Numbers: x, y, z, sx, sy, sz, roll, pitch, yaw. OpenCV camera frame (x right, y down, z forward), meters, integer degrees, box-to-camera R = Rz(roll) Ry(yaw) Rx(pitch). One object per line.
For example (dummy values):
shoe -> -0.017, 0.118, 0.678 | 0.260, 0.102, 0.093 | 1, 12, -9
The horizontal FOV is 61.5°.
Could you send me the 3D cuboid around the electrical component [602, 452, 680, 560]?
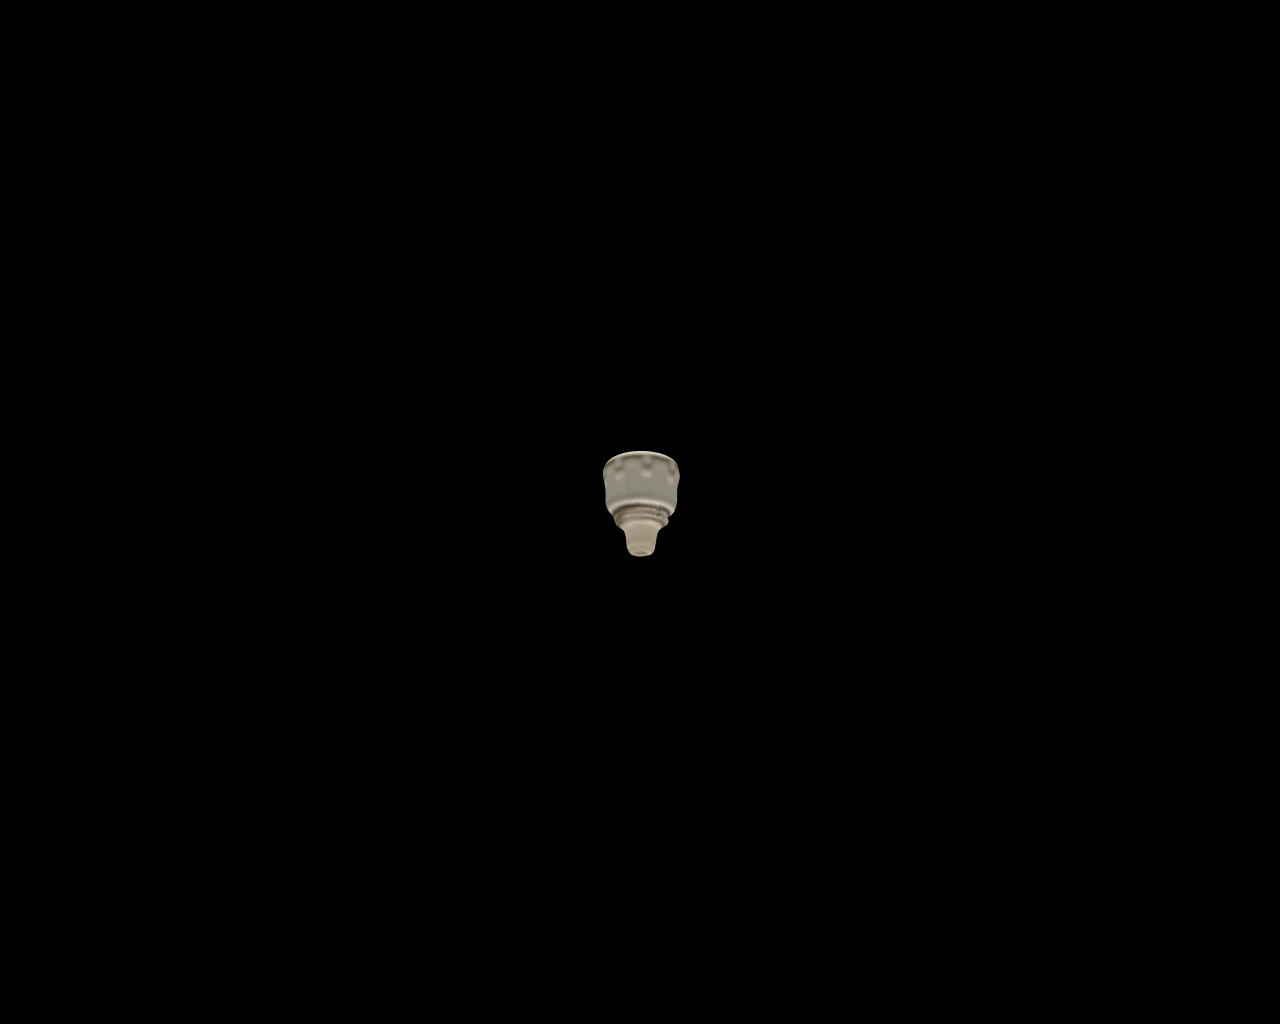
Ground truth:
electrical component -> 0.001, -0.003, 0.650 | 0.048, 0.062, 0.048 | 0, -21, 0
